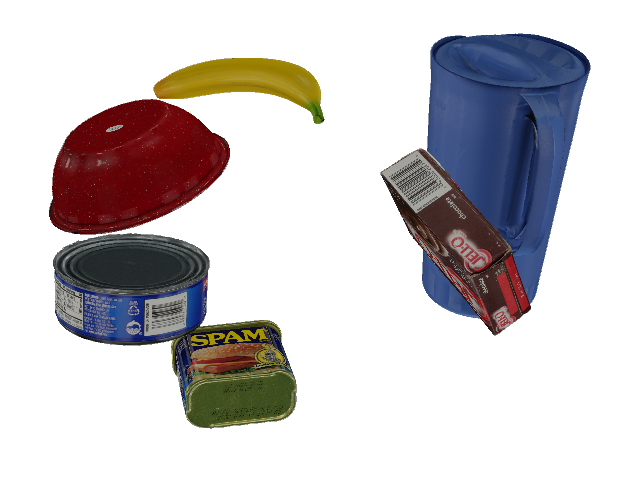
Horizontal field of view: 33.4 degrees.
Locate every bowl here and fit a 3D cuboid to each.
[{"bbox_3d":[-0.159,-0.071,0.884,0.162,0.055,0.162,-15,31,9],"label":"bowl"}]

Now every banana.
[{"bbox_3d":[-0.080,-0.168,1.139,0.198,0.037,0.069,10,44,19],"label":"banana"}]

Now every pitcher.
[{"bbox_3d":[0.156,-0.050,0.940,0.145,0.243,0.149,19,34,26],"label":"pitcher"}]

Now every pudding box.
[{"bbox_3d":[0.095,0.001,0.743,0.039,0.114,0.090,-33,-36,-2],"label":"pudding box"}]

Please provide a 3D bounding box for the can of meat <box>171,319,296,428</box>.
[{"bbox_3d":[-0.076,0.118,0.941,0.102,0.057,0.084,-5,27,-12],"label":"can of meat"}]

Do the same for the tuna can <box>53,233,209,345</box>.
[{"bbox_3d":[-0.105,0.026,0.596,0.086,0.034,0.086,4,20,-2],"label":"tuna can"}]
